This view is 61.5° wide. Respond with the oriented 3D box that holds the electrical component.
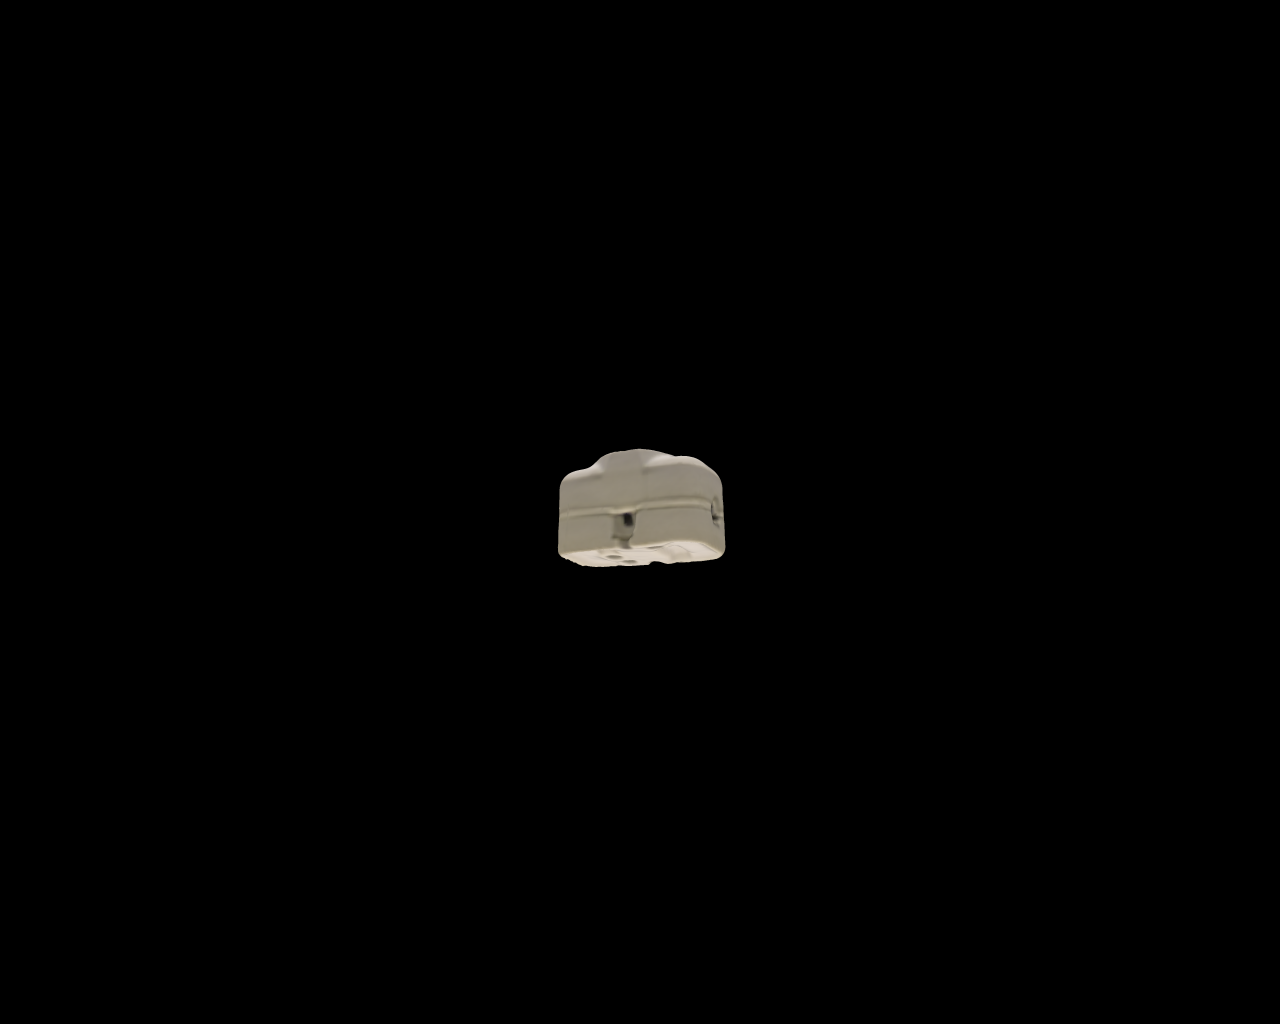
[{"bbox_3d":[0.001,-0.003,0.650,0.095,0.059,0.053,-6,-15,22],"label":"electrical component"}]
